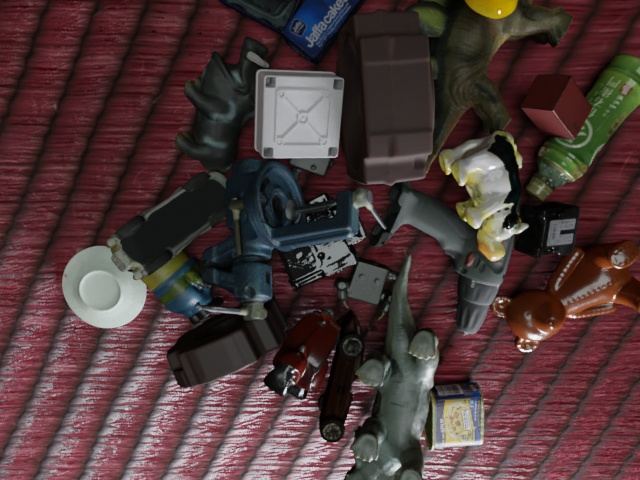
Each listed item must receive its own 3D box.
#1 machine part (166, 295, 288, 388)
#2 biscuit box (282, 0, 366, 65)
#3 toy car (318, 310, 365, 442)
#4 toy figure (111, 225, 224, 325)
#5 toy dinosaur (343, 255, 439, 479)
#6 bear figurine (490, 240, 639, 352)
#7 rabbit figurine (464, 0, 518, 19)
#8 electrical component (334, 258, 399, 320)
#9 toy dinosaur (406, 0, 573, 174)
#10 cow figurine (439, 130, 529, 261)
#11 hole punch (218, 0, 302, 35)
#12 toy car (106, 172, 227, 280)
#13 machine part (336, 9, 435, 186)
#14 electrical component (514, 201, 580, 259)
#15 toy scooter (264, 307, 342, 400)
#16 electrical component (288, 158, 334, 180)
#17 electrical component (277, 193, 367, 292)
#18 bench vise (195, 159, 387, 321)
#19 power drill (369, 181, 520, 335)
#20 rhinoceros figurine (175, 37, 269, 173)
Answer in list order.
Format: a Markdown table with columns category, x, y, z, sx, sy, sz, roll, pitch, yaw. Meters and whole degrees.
| category | x | y | z | sx | sy | sz | roll | pitch | yaw |
| --- | --- | --- | --- | --- | --- | --- | --- | --- | --- |
| machine part | -0.132 | 0.141 | 0.768 | 0.179 | 0.179 | 0.056 | -24 | 98 | 4 |
| biscuit box | 0.032 | -0.336 | 0.724 | 0.059 | 0.063 | 0.202 | 38 | 98 | -7 |
| toy car | 0.036 | 0.208 | 0.822 | 0.053 | 0.089 | 0.202 | 13 | 100 | -2 |
| toy figure | -0.223 | 0.045 | 0.784 | 0.082 | 0.089 | 0.180 | -39 | 97 | 1 |
| toy dinosaur | 0.116 | 0.231 | 0.805 | 0.131 | 0.192 | 0.404 | 13 | 86 | 9 |
| bear figurine | 0.364 | 0.087 | 0.784 | 0.196 | 0.132 | 0.120 | -31 | 96 | 0 |
| rabbit figurine | 0.206 | -0.342 | 0.611 | 0.162 | 0.122 | 0.173 | 21 | 90 | 10 |
| electrical component | 0.074 | 0.072 | 0.816 | 0.102 | 0.045 | 0.078 | 22 | 102 | -5 |
| toy dinosaur | 0.226 | -0.307 | 0.714 | 0.198 | 0.105 | 0.471 | 28 | 95 | -3 |
| cow figurine | 0.230 | -0.056 | 0.709 | 0.098 | 0.068 | 0.167 | -27 | 115 | 2 |
| hole punch | -0.069 | -0.354 | 0.717 | 0.142 | 0.092 | 0.116 | 26 | 70 | -3 |
| toy car | -0.198 | -0.024 | 0.741 | 0.202 | 0.056 | 0.073 | -42 | 100 | -32 |
| machine part | 0.078 | -0.175 | 0.686 | 0.087 | 0.201 | 0.200 | -5 | 101 | -4 |
| electrical component | 0.342 | -0.016 | 0.777 | 0.119 | 0.048 | 0.074 | -1 | 105 | -27 |
| toy scooter | -0.018 | 0.163 | 0.784 | 0.075 | 0.183 | 0.135 | 31 | 79 | 13 |
| electrical component | -0.011 | -0.120 | 0.788 | 0.063 | 0.021 | 0.094 | 20 | 101 | -5 |
| electrical component | -0.002 | -0.002 | 0.784 | 0.134 | 0.058 | 0.115 | -27 | 90 | 7 |
| bench vise | -0.045 | -0.011 | 0.686 | 0.241 | 0.128 | 0.223 | -10 | 63 | 27 |
| power drill | 0.181 | 0.010 | 0.788 | 0.207 | 0.086 | 0.232 | 21 | 99 | -1 |
| rhinoceros figurine | -0.131 | -0.188 | 0.746 | 0.112 | 0.073 | 0.190 | 20 | 101 | -4 |
